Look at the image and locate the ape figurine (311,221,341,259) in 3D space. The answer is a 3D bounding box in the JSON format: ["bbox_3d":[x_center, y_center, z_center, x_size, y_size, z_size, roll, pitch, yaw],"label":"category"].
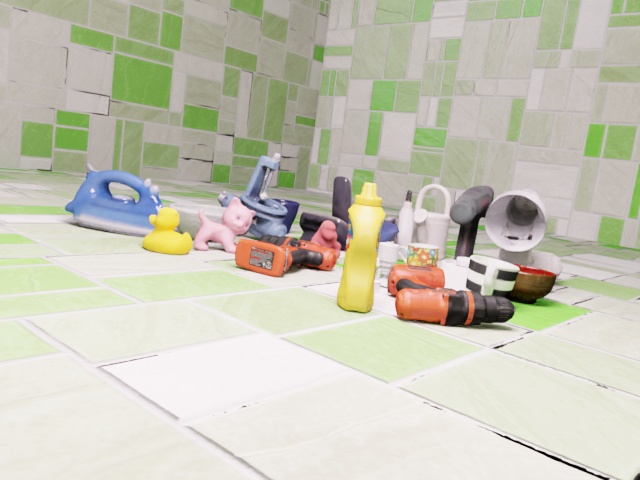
[{"bbox_3d":[0.011,0.004,1.223,0.078,0.092,0.076,4,9,-24],"label":"ape figurine"}]

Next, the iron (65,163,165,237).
[{"bbox_3d":[-0.438,-0.090,1.296,0.257,0.141,0.119,10,8,16],"label":"iron"}]

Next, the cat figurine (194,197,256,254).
[{"bbox_3d":[-0.199,-0.035,1.216,0.128,0.118,0.067,5,8,-17],"label":"cat figurine"}]

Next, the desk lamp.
[{"bbox_3d":[0.418,-0.003,1.218,0.117,0.213,0.204,11,9,24],"label":"desk lamp"}]

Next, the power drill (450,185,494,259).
[{"bbox_3d":[0.346,-0.024,1.319,0.075,0.208,0.230,11,9,26],"label":"power drill"}]

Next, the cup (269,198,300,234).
[{"bbox_3d":[-0.120,-0.066,1.598,0.117,0.095,0.092,9,8,10],"label":"cup"}]

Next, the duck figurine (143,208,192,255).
[{"bbox_3d":[-0.297,-0.020,1.128,0.104,0.086,0.078,11,9,24],"label":"duck figurine"}]

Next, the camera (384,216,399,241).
[{"bbox_3d":[0.232,-0.027,1.626,0.142,0.101,0.137,12,9,29],"label":"camera"}]

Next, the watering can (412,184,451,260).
[{"bbox_3d":[0.292,-0.050,1.506,0.100,0.194,0.173,9,8,8],"label":"watering can"}]

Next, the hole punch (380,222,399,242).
[{"bbox_3d":[0.128,0.000,1.367,0.101,0.091,0.108,5,8,-16],"label":"hole punch"}]

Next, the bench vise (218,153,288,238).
[{"bbox_3d":[-0.171,-0.112,1.418,0.207,0.220,0.122,9,8,13],"label":"bench vise"}]

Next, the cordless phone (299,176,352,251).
[{"bbox_3d":[0.022,-0.072,1.444,0.147,0.185,0.094,13,10,35],"label":"cordless phone"}]

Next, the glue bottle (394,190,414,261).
[{"bbox_3d":[0.209,-0.037,1.414,0.037,0.173,0.078,7,8,-3],"label":"glue bottle"}]

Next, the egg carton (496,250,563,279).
[{"bbox_3d":[0.498,0.060,1.366,0.150,0.069,0.107,11,9,24],"label":"egg carton"}]

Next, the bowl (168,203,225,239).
[{"bbox_3d":[-0.269,-0.039,1.330,0.167,0.075,0.167,7,8,-1],"label":"bowl"}]
